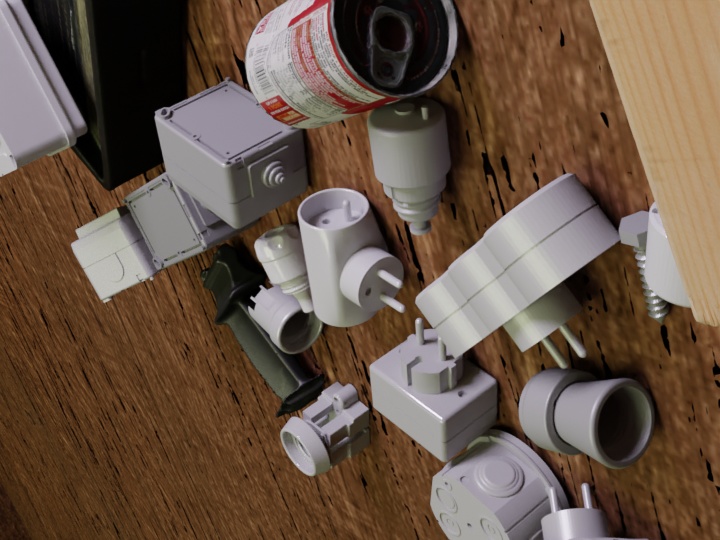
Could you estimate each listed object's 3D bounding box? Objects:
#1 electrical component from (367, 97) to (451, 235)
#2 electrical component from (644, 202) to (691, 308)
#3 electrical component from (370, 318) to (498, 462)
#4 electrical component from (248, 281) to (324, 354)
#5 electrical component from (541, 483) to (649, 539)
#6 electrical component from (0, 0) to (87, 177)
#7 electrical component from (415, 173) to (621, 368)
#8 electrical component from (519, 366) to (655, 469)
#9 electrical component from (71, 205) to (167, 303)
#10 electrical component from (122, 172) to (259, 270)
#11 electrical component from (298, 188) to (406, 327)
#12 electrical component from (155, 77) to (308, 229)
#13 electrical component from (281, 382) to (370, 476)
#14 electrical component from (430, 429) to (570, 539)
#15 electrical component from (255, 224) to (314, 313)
[{"bbox_3d":[0.028,-0.054,0.563,0.040,0.040,0.078,30,141,42],"label":"electrical component"},{"bbox_3d":[0.135,-0.021,0.423,0.040,0.040,0.078,33,143,39],"label":"electrical component"},{"bbox_3d":[0.044,0.062,0.646,0.066,0.047,0.076,34,144,37],"label":"electrical component"},{"bbox_3d":[-0.055,0.033,0.786,0.046,0.040,0.040,37,146,43],"label":"electrical component"},{"bbox_3d":[0.122,0.157,0.599,0.044,0.077,0.079,67,-163,-59],"label":"electrical component"},{"bbox_3d":[-0.250,-0.130,0.762,0.078,0.057,0.113,-2,116,61],"label":"electrical component"},{"bbox_3d":[0.084,0.015,0.528,0.073,0.052,0.138,54,152,7],"label":"electrical component"},{"bbox_3d":[0.114,0.074,0.547,0.055,0.045,0.045,5,123,57],"label":"electrical component"},{"bbox_3d":[-0.176,-0.026,0.869,0.062,0.096,0.061,-23,100,32],"label":"electrical component"},{"bbox_3d":[-0.119,-0.047,0.792,0.096,0.061,0.061,-18,100,54],"label":"electrical component"},{"bbox_3d":[0.000,0.000,0.657,0.079,0.044,0.077,32,143,39],"label":"electrical component"},{"bbox_3d":[-0.078,-0.070,0.692,0.096,0.062,0.061,36,145,36],"label":"electrical component"},{"bbox_3d":[-0.026,0.123,0.810,0.048,0.055,0.066,38,146,33],"label":"electrical component"},{"bbox_3d":[0.085,0.142,0.657,0.080,0.051,0.080,39,147,32],"label":"electrical component"},{"bbox_3d":[-0.046,0.001,0.743,0.035,0.035,0.061,3,123,57],"label":"electrical component"}]
